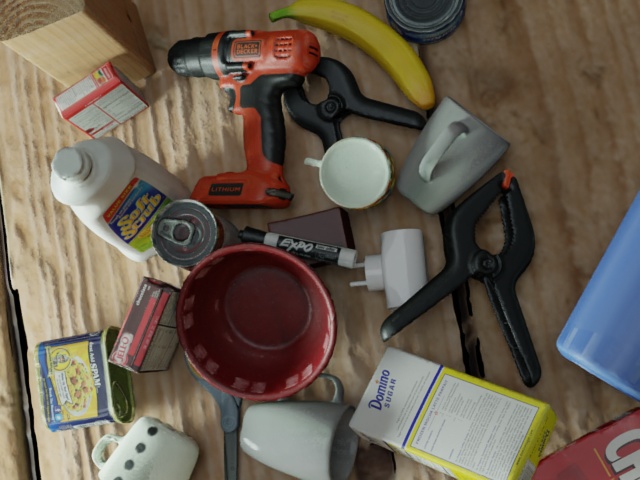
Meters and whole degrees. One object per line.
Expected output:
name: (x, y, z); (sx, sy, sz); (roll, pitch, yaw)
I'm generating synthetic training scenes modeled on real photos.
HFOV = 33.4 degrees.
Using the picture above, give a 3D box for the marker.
marker: (-0.023, 0.006, 1.060); (0.121, 0.020, 0.020); (12, 84, 11)

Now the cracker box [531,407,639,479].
cracker box: (0.249, 0.277, 0.997); (0.214, 0.072, 0.164); (-29, 77, 5)

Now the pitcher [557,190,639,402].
pitcher: (0.336, 0.033, 0.991); (0.149, 0.144, 0.243); (34, 93, 51)

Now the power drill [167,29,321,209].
power drill: (-0.090, -0.127, 1.113); (0.185, 0.057, 0.187); (3, 88, 33)

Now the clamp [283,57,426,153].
clamp: (0.027, -0.139, 1.115); (0.120, 0.039, 0.171); (-34, 81, 5)

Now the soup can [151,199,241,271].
soup can: (-0.124, 0.000, 1.091); (0.068, 0.102, 0.068); (-2, 82, 10)

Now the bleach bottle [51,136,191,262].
bleach bottle: (-0.201, -0.043, 1.036); (0.102, 0.250, 0.068); (-41, 77, 2)

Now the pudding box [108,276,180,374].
pudding box: (-0.168, 0.088, 1.081); (0.039, 0.113, 0.090); (23, 87, 10)

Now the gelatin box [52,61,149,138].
gelatin box: (-0.233, -0.148, 1.140); (0.073, 0.089, 0.030); (-32, 75, 4)

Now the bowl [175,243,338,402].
bowl: (-0.058, 0.075, 1.057); (0.162, 0.055, 0.162); (3, 104, 10)

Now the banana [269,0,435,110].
banana: (0.046, -0.205, 1.118); (0.198, 0.037, 0.069); (30, 73, 10)

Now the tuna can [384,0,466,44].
tuna can: (0.110, -0.252, 1.118); (0.086, 0.033, 0.086); (-1, 81, 9)

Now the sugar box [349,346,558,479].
sugar box: (0.125, 0.173, 1.015); (0.176, 0.048, 0.093); (17, 70, 35)

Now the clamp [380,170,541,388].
clamp: (0.150, 0.029, 1.051); (0.164, 0.036, 0.210); (11, 77, -10)

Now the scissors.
scissors: (-0.110, 0.178, 1.108); (0.096, 0.016, 0.202); (13, 85, 14)

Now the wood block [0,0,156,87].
wood block: (-0.252, -0.225, 1.094); (0.090, 0.206, 0.091); (-19, 79, 7)

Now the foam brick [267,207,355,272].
foam brick: (-0.007, 0.001, 1.095); (0.078, 0.051, 0.053); (-12, 83, 9)

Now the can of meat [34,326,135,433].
can of meat: (-0.247, 0.148, 1.118); (0.084, 0.057, 0.102); (-11, 80, 11)
